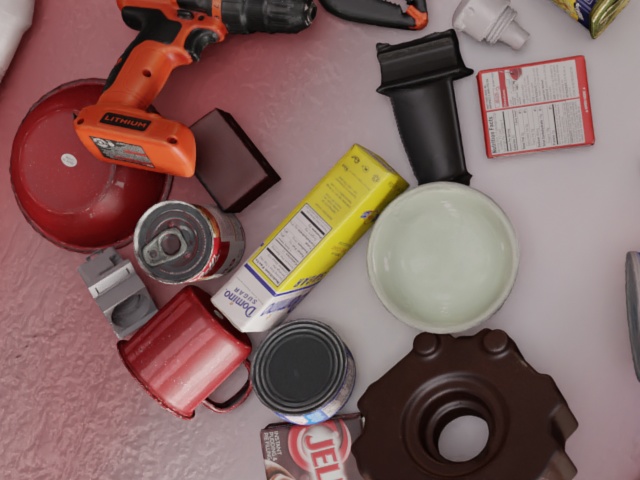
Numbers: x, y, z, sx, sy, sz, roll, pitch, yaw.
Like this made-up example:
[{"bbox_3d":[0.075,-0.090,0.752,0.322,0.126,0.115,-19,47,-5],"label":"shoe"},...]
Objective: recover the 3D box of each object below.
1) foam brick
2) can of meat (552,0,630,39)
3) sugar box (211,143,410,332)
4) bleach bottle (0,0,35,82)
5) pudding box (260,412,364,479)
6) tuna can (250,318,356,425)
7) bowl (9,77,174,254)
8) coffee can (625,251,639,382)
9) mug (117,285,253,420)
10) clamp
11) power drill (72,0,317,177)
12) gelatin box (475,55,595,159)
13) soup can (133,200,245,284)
[{"bbox_3d":[-0.080,-0.068,0.924,0.051,0.053,0.078,-39,84,9],"label":"foam brick"},{"bbox_3d":[0.202,-0.212,0.840,0.084,0.102,0.057,41,99,11],"label":"can of meat"},{"bbox_3d":[-0.006,0.001,0.887,0.048,0.093,0.176,42,98,14],"label":"sugar box"},{"bbox_3d":[-0.340,-0.164,0.975,0.102,0.068,0.251,31,94,10],"label":"bleach bottle"},{"bbox_3d":[0.003,0.209,0.914,0.090,0.039,0.113,-10,88,12],"label":"pudding box"},{"bbox_3d":[-0.013,0.112,0.903,0.086,0.033,0.086,-8,62,16],"label":"tuna can"},{"bbox_3d":[-0.214,-0.068,0.951,0.162,0.055,0.162,0,90,11],"label":"bowl"},{"bbox_3d":[0.311,0.054,0.816,0.140,0.102,0.103,-5,89,11],"label":"coffee can"},{"bbox_3d":[-0.104,0.101,0.917,0.081,0.093,0.117,-44,107,4],"label":"mug"},{"bbox_3d":[0.020,-0.263,0.910,0.210,0.036,0.164,38,97,7],"label":"clamp"},{"bbox_3d":[-0.111,-0.146,0.894,0.185,0.057,0.187,10,64,21],"label":"power drill"},{"bbox_3d":[0.177,-0.109,0.881,0.089,0.030,0.073,-7,90,12],"label":"gelatin box"},{"bbox_3d":[-0.108,0.001,0.904,0.068,0.102,0.068,0,90,12],"label":"soup can"}]
